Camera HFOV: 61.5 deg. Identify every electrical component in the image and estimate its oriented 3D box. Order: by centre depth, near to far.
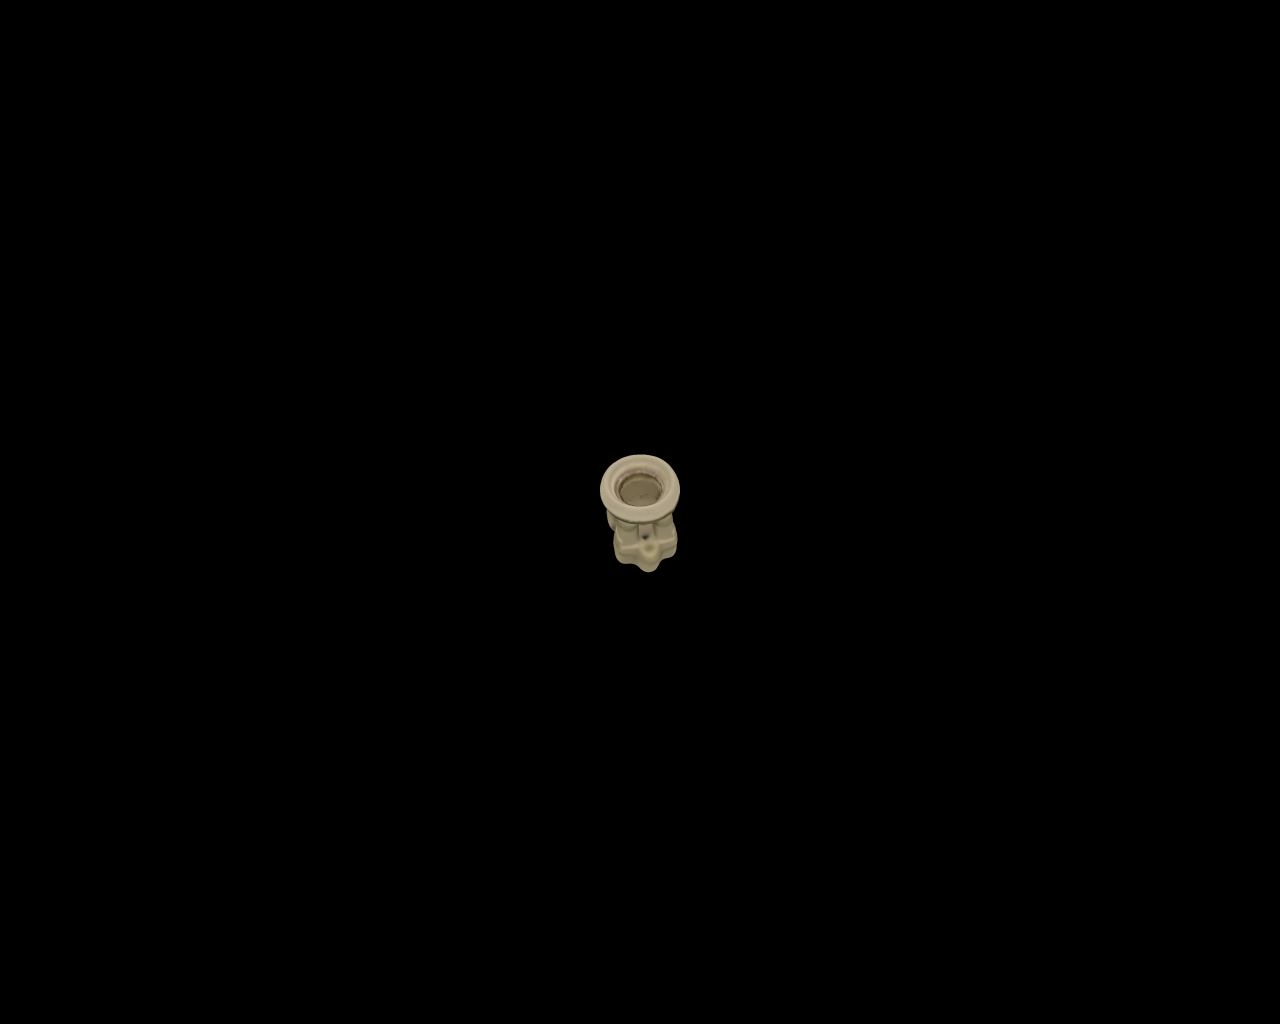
[{"bbox_3d":[0.001,-0.003,0.650,0.048,0.066,0.055,-9,-36,-7],"label":"electrical component"}]
